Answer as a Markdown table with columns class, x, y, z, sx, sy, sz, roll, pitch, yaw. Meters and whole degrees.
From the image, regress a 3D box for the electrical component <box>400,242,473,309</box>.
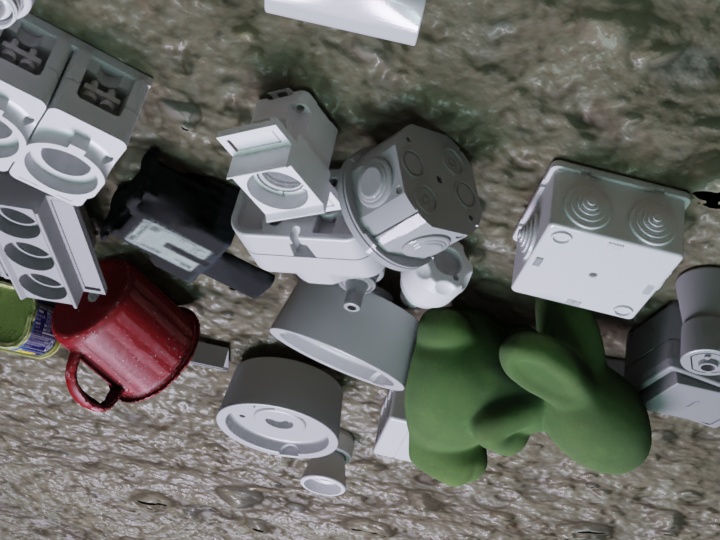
| class | x | y | z | sx | sy | sz | roll | pitch | yaw |
| --- | --- | --- | --- | --- | --- | --- | --- | --- | --- |
| electrical component | 0.048 | 0.007 | 0.750 | 0.043 | 0.043 | 0.062 | 21 | 149 | -13 |

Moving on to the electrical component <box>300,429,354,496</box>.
| class | x | y | z | sx | sy | sz | roll | pitch | yaw |
| --- | --- | --- | --- | --- | --- | --- | --- | --- | --- |
| electrical component | -0.031 | 0.186 | 1.051 | 0.045 | 0.055 | 0.045 | 8 | 147 | 6 |

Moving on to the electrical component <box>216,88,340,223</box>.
| class | x | y | z | sx | sy | sz | roll | pitch | yaw |
| --- | --- | --- | --- | --- | --- | --- | --- | --- | --- |
| electrical component | -0.043 | -0.069 | 0.641 | 0.042 | 0.063 | 0.081 | -8 | 144 | 28 |

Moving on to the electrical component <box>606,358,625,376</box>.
| class | x | y | z | sx | sy | sz | roll | pitch | yaw |
| --- | --- | --- | --- | --- | --- | --- | --- | --- | --- |
| electrical component | 0.169 | 0.102 | 0.856 | 0.077 | 0.047 | 0.065 | 8 | 148 | 8 |

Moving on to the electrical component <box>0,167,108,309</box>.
| class | x | y | z | sx | sy | sz | roll | pitch | yaw |
| --- | --- | --- | --- | --- | --- | --- | --- | --- | --- |
| electrical component | -0.225 | -0.033 | 0.761 | 0.079 | 0.063 | 0.121 | 9 | 148 | 5 |

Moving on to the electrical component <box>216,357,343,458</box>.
| class | x | y | z | sx | sy | sz | roll | pitch | yaw |
| --- | --- | --- | --- | --- | --- | --- | --- | --- | --- |
| electrical component | -0.066 | 0.115 | 0.945 | 0.108 | 0.060 | 0.108 | 9 | 148 | 6 |

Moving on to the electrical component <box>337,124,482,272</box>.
| class | x | y | z | sx | sy | sz | roll | pitch | yaw |
| --- | --- | --- | --- | --- | --- | --- | --- | --- | --- |
| electrical component | 0.030 | -0.044 | 0.643 | 0.080 | 0.080 | 0.051 | 32 | 138 | -29 |

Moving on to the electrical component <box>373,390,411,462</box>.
| class | x | y | z | sx | sy | sz | roll | pitch | yaw |
| --- | --- | --- | --- | --- | --- | --- | --- | --- | --- |
| electrical component | 0.059 | 0.134 | 0.944 | 0.076 | 0.047 | 0.083 | 14 | 148 | -3 |

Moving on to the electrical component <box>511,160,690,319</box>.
| class | x | y | z | sx | sy | sz | roll | pitch | yaw |
| --- | --- | --- | --- | --- | --- | --- | --- | --- | --- |
| electrical component | 0.148 | -0.016 | 0.675 | 0.100 | 0.048 | 0.099 | 14 | 149 | -3 |

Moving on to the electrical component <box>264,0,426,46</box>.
| class | x | y | z | sx | sy | sz | roll | pitch | yaw |
| --- | --- | --- | --- | --- | --- | --- | --- | --- | --- |
| electrical component | -0.003 | -0.150 | 0.517 | 0.077 | 0.044 | 0.079 | 13 | 148 | -1 |

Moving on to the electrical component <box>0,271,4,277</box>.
| class | x | y | z | sx | sy | sz | roll | pitch | yaw |
| --- | --- | --- | --- | --- | --- | --- | --- | --- | --- |
| electrical component | -0.277 | -0.013 | 0.834 | 0.065 | 0.044 | 0.044 | 17 | 148 | -17 |

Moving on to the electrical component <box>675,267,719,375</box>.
| class | x | y | z | sx | sy | sz | roll | pitch | yaw |
| --- | --- | --- | --- | --- | --- | --- | --- | --- | --- |
| electrical component | 0.231 | 0.036 | 0.713 | 0.044 | 0.065 | 0.044 | 9 | 148 | 6 |

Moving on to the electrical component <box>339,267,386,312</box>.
| class | x | y | z | sx | sy | sz | roll | pitch | yaw |
| --- | --- | --- | --- | --- | --- | --- | --- | --- | --- |
| electrical component | 0.000 | 0.000 | 0.738 | 0.035 | 0.061 | 0.035 | 9 | 148 | 6 |

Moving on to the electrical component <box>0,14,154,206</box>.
| class | x | y | z | sx | sy | sz | roll | pitch | yaw |
| --- | --- | --- | --- | --- | --- | --- | --- | --- | --- |
| electrical component | -0.216 | -0.105 | 0.645 | 0.150 | 0.061 | 0.089 | 26 | 146 | -22 |

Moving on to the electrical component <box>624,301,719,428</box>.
| class | x | y | z | sx | sy | sz | roll | pitch | yaw |
| --- | --- | --- | --- | --- | --- | --- | --- | --- | --- |
| electrical component | 0.246 | 0.075 | 0.773 | 0.096 | 0.061 | 0.061 | 20 | 148 | -12 |

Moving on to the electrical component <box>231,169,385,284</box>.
| class | x | y | z | sx | sy | sz | roll | pitch | yaw |
| --- | --- | --- | --- | --- | --- | --- | --- | --- | --- |
| electrical component | -0.028 | -0.029 | 0.705 | 0.095 | 0.053 | 0.059 | 4 | 151 | 19 |

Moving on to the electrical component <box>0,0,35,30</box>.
| class | x | y | z | sx | sy | sz | roll | pitch | yaw |
| --- | --- | --- | --- | --- | --- | --- | --- | --- | --- |
| electrical component | -0.195 | -0.148 | 0.569 | 0.048 | 0.062 | 0.048 | 9 | 148 | 5 |

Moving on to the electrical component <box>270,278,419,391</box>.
| class | x | y | z | sx | sy | sz | roll | pitch | yaw |
| --- | --- | --- | --- | --- | --- | --- | --- | --- | --- |
| electrical component | -0.005 | 0.040 | 0.795 | 0.108 | 0.060 | 0.108 | 23 | 168 | 5 |
